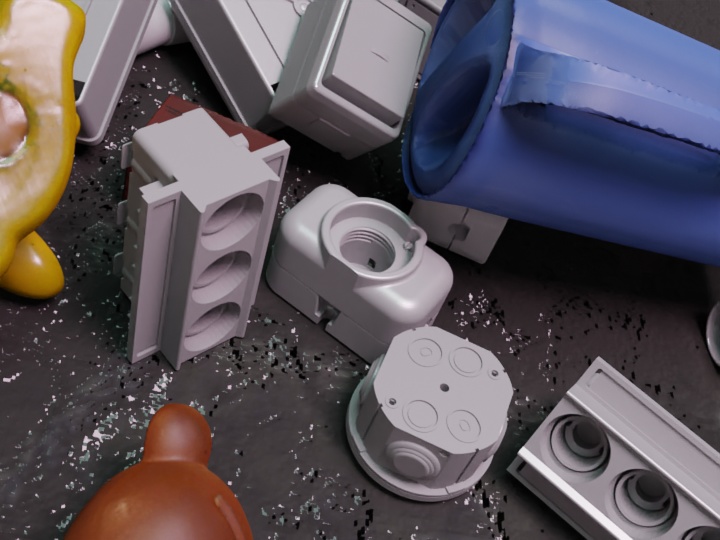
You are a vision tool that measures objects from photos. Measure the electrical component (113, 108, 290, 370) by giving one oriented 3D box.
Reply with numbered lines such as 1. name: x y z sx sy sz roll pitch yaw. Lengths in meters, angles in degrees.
1. electrical component: -0.086 -0.015 0.540 0.079 0.121 0.063 -27 62 -33

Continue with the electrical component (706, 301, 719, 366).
1. electrical component: 0.260 0.053 0.647 0.077 0.043 0.079 1 52 -17

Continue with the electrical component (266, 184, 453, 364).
1. electrical component: 0.000 0.000 0.595 0.095 0.059 0.054 36 51 12

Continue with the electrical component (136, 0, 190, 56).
1. electrical component: -0.132 -0.162 0.695 0.065 0.044 0.044 -20 61 -35

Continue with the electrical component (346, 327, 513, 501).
1. electrical component: 0.036 0.073 0.554 0.080 0.051 0.080 9 51 -11

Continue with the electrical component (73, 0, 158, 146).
1. electrical component: -0.187 -0.139 0.620 0.109 0.056 0.108 15 71 4

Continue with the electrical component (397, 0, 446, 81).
1. electrical component: 0.064 -0.166 0.747 0.096 0.061 0.061 37 51 12

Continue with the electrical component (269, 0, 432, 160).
1. electrical component: -0.001 -0.123 0.627 0.062 0.061 0.096 28 67 -26

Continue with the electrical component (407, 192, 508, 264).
1. electrical component: 0.067 -0.058 0.667 0.059 0.053 0.095 24 49 2

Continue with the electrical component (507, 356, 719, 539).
1. electrical component: 0.149 0.110 0.548 0.121 0.078 0.063 40 22 15

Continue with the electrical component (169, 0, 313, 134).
1. electrical component: -0.047 -0.154 0.683 0.109 0.056 0.108 -28 88 -34
